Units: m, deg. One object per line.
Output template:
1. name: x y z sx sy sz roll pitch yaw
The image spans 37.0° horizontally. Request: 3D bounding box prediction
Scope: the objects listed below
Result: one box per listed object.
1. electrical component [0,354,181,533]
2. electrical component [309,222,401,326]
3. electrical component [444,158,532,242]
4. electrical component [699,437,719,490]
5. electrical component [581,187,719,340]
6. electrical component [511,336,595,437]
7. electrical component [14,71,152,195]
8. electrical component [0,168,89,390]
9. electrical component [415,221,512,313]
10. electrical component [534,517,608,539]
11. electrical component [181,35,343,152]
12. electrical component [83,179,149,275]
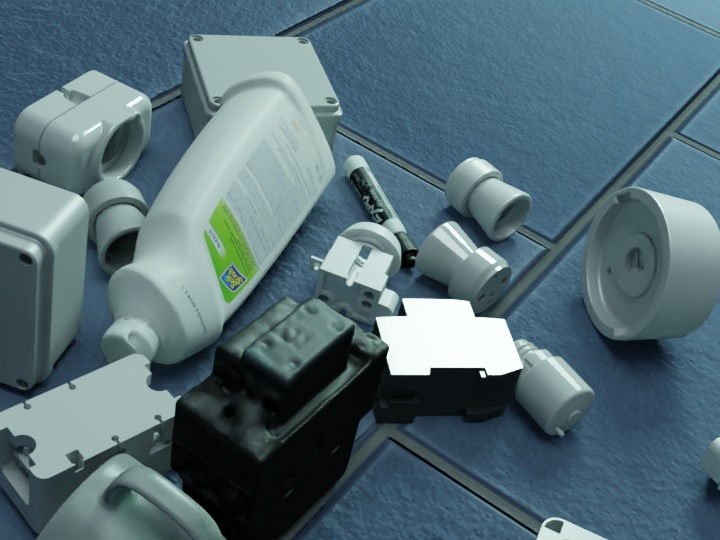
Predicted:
1. electrical component: -0.144 0.095 0.578 0.089 0.055 0.050 -24 53 -37
2. electrical component: 0.000 0.000 0.741 0.066 0.048 0.055 21 48 7
3. electrical component: 0.099 -0.055 0.835 0.045 0.045 0.055 -21 51 -35
4. electrical component: 0.260 0.123 0.668 0.078 0.058 0.057 -14 45 -30
5. electrical component: 0.212 -0.002 0.763 0.060 0.108 0.108 6 40 -20
6. electrical component: 0.117 0.071 0.697 0.040 0.040 0.078 -16 48 -31
7. electrical component: -0.198 -0.099 0.788 0.059 0.053 0.095 27 41 14
8. electrical component: -0.206 0.005 0.619 0.078 0.113 0.057 19 38 5
9. electrical component: 0.074 -0.002 0.765 0.045 0.045 0.055 -27 56 -39
10. electrical component: 0.106 0.193 0.539 0.078 0.057 0.113 23 41 10
11. electrical component: -0.082 -0.138 0.866 0.109 0.056 0.108 -3 43 -20
12. electrical component: -0.162 -0.029 0.725 0.045 0.045 0.055 -10 45 -26
